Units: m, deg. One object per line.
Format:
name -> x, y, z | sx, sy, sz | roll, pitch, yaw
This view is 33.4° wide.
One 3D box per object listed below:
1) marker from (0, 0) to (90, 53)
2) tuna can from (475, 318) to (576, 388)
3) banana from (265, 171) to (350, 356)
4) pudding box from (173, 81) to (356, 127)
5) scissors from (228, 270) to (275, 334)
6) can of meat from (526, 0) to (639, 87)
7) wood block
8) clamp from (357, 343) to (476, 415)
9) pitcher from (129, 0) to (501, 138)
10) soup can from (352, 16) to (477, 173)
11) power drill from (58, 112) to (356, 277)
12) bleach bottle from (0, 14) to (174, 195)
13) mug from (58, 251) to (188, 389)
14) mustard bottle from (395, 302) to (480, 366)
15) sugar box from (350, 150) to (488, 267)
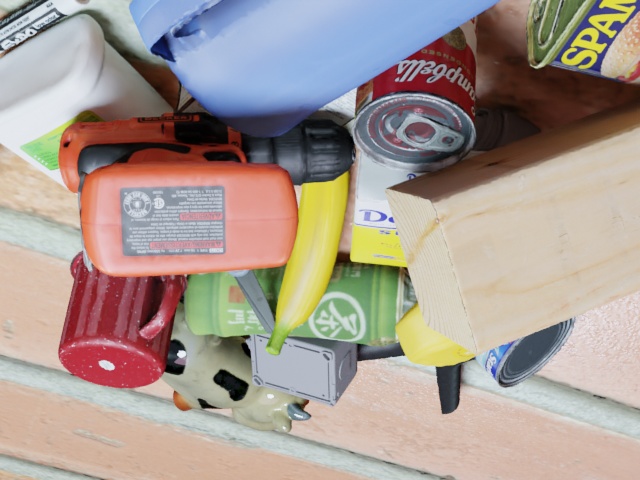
marker -> -0.194, -0.135, 0.680 | 0.121, 0.020, 0.020 | -19, 139, 33
tuna can -> 0.169, 0.081, 0.888 | 0.086, 0.034, 0.086 | -29, 146, -22
banana -> -0.003, -0.005, 0.789 | 0.037, 0.069, 0.198 | 14, 123, 2
pudding box -> -0.027, -0.099, 0.688 | 0.090, 0.039, 0.114 | 28, 139, -29
scissors -> -0.080, 0.014, 0.778 | 0.096, 0.016, 0.202 | -10, 136, -10
can of meat -> 0.173, -0.131, 0.585 | 0.084, 0.057, 0.102 | 11, 147, -12
wood block -> 0.155, -0.019, 0.611 | 0.206, 0.090, 0.091 | -20, -169, -10
clamp -> 0.091, 0.088, 0.951 | 0.164, 0.036, 0.210 | 17, 143, -14
pitcher -> 0.031, -0.151, 0.506 | 0.243, 0.149, 0.144 | -24, 136, 34
soup can -> 0.056, -0.099, 0.613 | 0.068, 0.102, 0.068 | 5, 147, 3
power drill -> -0.059, -0.034, 0.601 | 0.184, 0.188, 0.057 | -4, 105, -7
bleach bottle -> -0.117, -0.049, 0.760 | 0.103, 0.068, 0.250 | -21, 142, 26
mug -> -0.145, 0.058, 0.812 | 0.117, 0.081, 0.093 | -24, 137, 37
mustard bottle -> 0.127, 0.036, 0.752 | 0.096, 0.058, 0.192 | -15, 164, -22
sugar box -> 0.069, -0.018, 0.738 | 0.093, 0.048, 0.176 | 6, 169, 3
